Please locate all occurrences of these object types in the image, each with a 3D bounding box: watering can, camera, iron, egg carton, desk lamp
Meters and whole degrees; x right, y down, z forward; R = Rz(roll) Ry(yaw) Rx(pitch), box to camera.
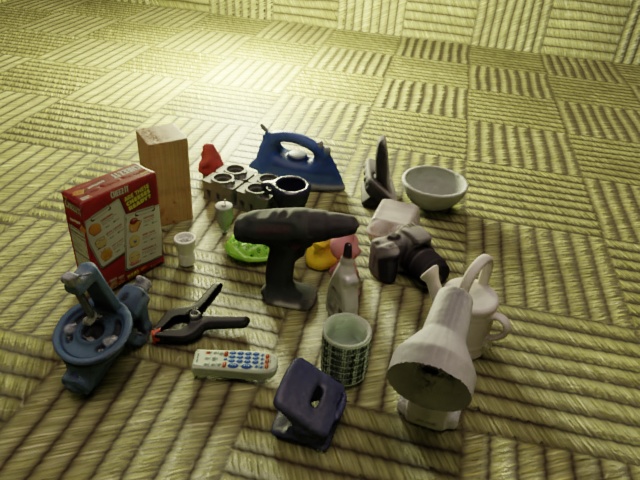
[{"bbox_3d":[0.254,0.107,1.006,0.172,0.194,0.101,16,36,17],"label":"watering can"},{"bbox_3d":[0.193,0.036,1.187,0.143,0.101,0.136,-15,38,-26],"label":"camera"},{"bbox_3d":[-0.051,-0.219,1.498,0.257,0.141,0.119,13,35,13],"label":"iron"},{"bbox_3d":[0.171,-0.036,1.319,0.107,0.069,0.150,13,35,13],"label":"egg carton"},{"bbox_3d":[0.175,0.188,0.861,0.117,0.214,0.203,15,36,16],"label":"desk lamp"}]

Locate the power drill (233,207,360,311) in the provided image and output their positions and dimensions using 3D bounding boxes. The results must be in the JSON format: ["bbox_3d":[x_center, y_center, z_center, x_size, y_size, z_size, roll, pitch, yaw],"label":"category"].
[{"bbox_3d":[-0.047,0.028,1.075,0.229,0.208,0.075,9,34,7],"label":"power drill"}]

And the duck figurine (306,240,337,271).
[{"bbox_3d":[0.011,0.004,1.226,0.077,0.086,0.105,19,37,21],"label":"duck figurine"}]

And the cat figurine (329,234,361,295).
[{"bbox_3d":[0.052,0.035,1.157,0.067,0.118,0.127,3,34,-2],"label":"cat figurine"}]

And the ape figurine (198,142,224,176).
[{"bbox_3d":[-0.289,-0.215,1.509,0.076,0.092,0.078,28,40,30],"label":"ape figurine"}]

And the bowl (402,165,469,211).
[{"bbox_3d":[0.287,-0.121,1.452,0.167,0.075,0.167,3,34,-2],"label":"bowl"}]

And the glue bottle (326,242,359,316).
[{"bbox_3d":[0.045,0.078,1.043,0.037,0.173,0.078,-13,38,-24],"label":"glue bottle"}]

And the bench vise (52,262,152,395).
[{"bbox_3d":[-0.352,0.106,0.914,0.121,0.220,0.207,4,34,-1],"label":"bench vise"}]

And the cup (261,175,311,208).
[{"bbox_3d":[-0.082,-0.094,1.351,0.117,0.095,0.091,8,34,5],"label":"cup"}]

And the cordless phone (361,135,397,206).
[{"bbox_3d":[0.155,-0.187,1.436,0.094,0.185,0.147,2,34,-3],"label":"cordless phone"}]

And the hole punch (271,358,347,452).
[{"bbox_3d":[-0.013,0.244,0.865,0.101,0.091,0.109,13,35,12],"label":"hole punch"}]
